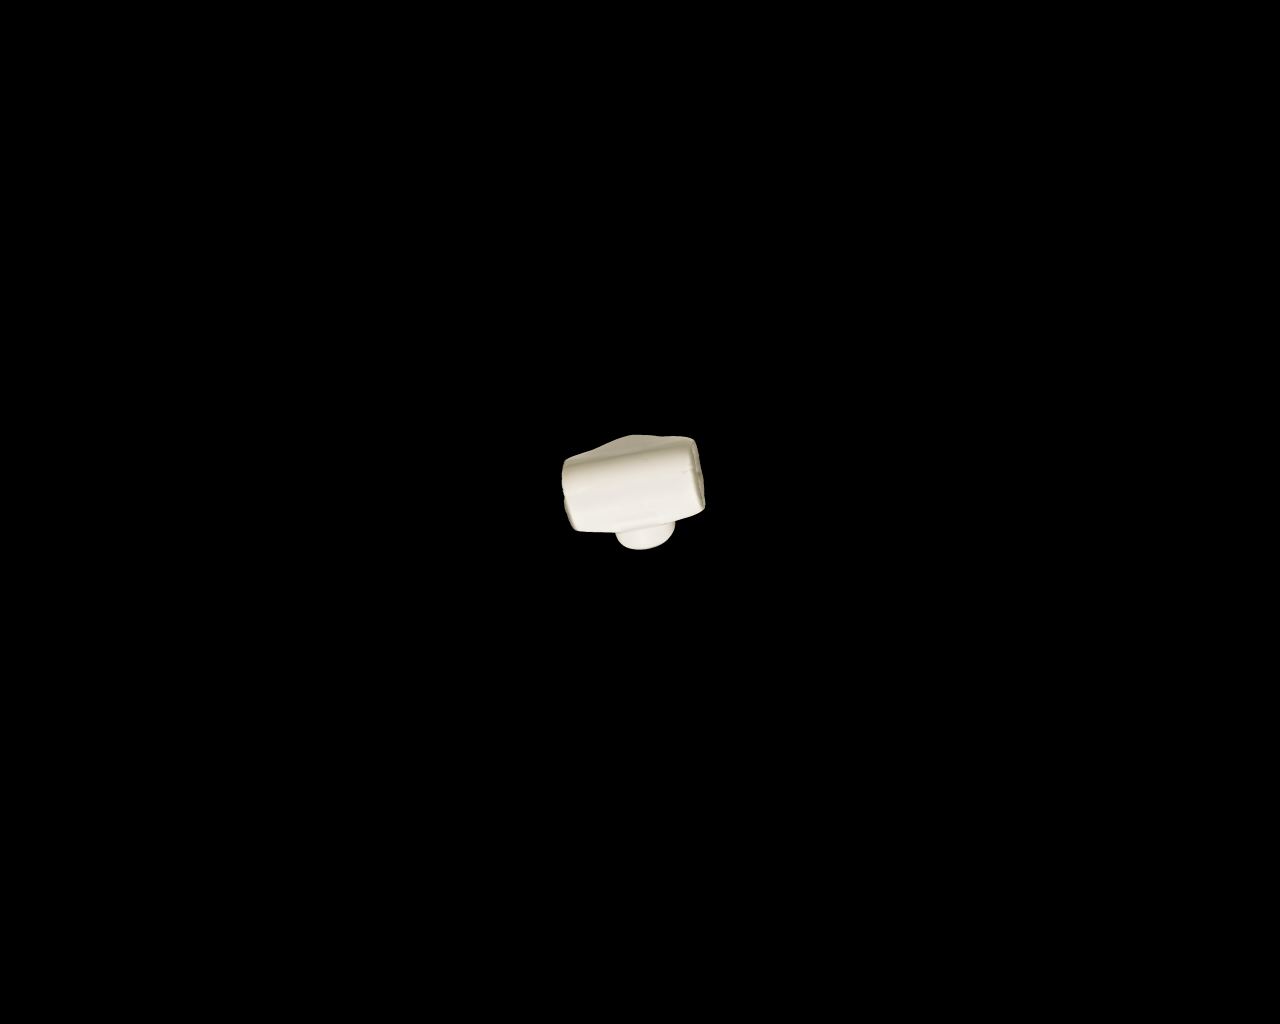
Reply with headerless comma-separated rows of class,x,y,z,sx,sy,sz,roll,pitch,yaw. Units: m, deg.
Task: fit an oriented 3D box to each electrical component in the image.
electrical component,0.001,-0.003,0.650,0.077,0.079,0.043,-10,36,8
